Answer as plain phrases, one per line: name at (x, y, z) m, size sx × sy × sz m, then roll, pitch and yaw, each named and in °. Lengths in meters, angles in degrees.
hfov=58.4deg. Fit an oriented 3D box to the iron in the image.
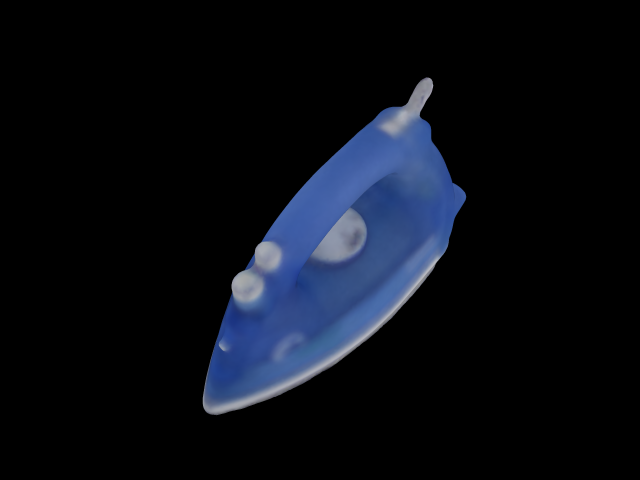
iron at (0.004, 0.001, 0.400) m, size 0.118 × 0.141 × 0.259 m, roll 33°, pitch 62°, yaw 21°
